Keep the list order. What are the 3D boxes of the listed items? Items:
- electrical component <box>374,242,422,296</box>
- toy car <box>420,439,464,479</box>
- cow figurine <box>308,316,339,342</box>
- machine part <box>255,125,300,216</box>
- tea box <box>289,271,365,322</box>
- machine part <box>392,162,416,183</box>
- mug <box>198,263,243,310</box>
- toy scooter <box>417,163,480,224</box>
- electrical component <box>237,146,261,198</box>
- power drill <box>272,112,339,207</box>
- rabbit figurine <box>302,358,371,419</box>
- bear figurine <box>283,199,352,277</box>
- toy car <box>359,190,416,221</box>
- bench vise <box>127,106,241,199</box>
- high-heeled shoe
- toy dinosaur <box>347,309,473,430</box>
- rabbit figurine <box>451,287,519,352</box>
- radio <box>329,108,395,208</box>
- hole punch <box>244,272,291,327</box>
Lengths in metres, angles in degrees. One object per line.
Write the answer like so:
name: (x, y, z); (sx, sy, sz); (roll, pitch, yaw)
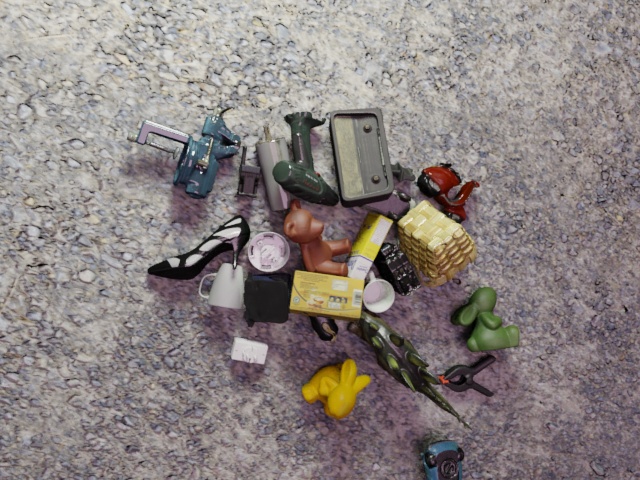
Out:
electrical component: (0.189, 0.070, 1.377); (0.058, 0.115, 0.134); (-32, 103, -12)
toy car: (0.334, 0.625, 1.482); (0.109, 0.103, 0.161); (-6, 87, -14)
cow figurine: (-0.009, 0.176, 1.351); (0.068, 0.098, 0.167); (-29, 102, -2)
machine part: (-0.101, -0.157, 1.301); (0.079, 0.079, 0.243); (-16, 100, -11)
tea box: (0.016, 0.135, 1.285); (0.170, 0.068, 0.098); (9, 73, 2)
machine part: (0.174, -0.178, 1.372); (0.139, 0.084, 0.039); (10, 121, -3)
mug: (-0.234, 0.109, 1.304); (0.110, 0.081, 0.107); (12, 81, -3)
toy scooter: (0.347, -0.137, 1.413); (0.135, 0.075, 0.183); (-42, 107, -5)
electrical component: (-0.170, -0.162, 1.286); (0.048, 0.075, 0.119); (8, 92, -13)
power drill: (-0.027, -0.192, 1.290); (0.232, 0.086, 0.207); (7, 86, -55)
rabbit figurine: (0.052, 0.385, 1.352); (0.162, 0.173, 0.122); (-42, 100, -2)
bear figurine: (-0.007, -0.003, 1.290); (0.132, 0.120, 0.195); (-2, 137, 16)
toy car: (0.151, -0.104, 1.379); (0.202, 0.056, 0.073); (19, 95, -13)
bench vise: (-0.309, -0.218, 1.222); (0.240, 0.129, 0.223); (17, 93, -22)
high-heeled shoe: (-0.291, 0.013, 1.288); (0.249, 0.086, 0.145); (-4, 64, 3)
toy dinosaur: (0.212, 0.313, 1.369); (0.471, 0.199, 0.105); (42, 89, -13)
rabbit figurine: (0.444, 0.216, 1.475); (0.159, 0.121, 0.170); (-5, 79, -6)
radio: (0.100, -0.201, 1.306); (0.131, 0.073, 0.229); (-7, 81, -4)
hole punch: (-0.126, 0.140, 1.333); (0.116, 0.092, 0.142); (3, 104, 10)
